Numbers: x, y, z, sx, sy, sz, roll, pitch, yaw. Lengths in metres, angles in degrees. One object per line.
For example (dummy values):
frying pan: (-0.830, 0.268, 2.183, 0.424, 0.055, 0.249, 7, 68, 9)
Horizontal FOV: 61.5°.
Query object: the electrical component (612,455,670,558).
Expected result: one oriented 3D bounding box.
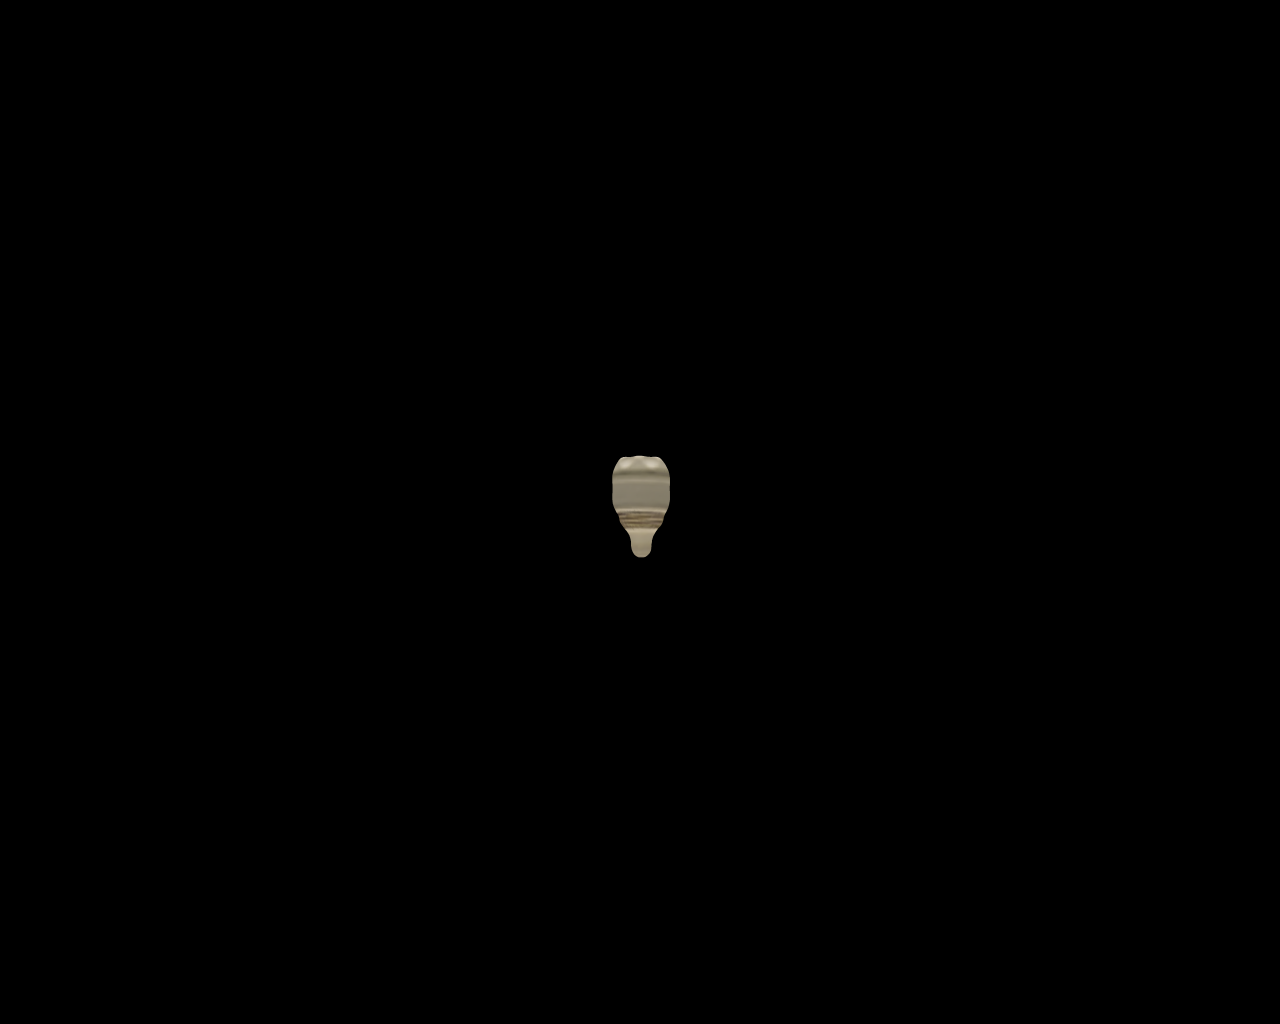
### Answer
electrical component: (0.001, -0.003, 0.650, 0.035, 0.061, 0.035, 0, -4, 0)
